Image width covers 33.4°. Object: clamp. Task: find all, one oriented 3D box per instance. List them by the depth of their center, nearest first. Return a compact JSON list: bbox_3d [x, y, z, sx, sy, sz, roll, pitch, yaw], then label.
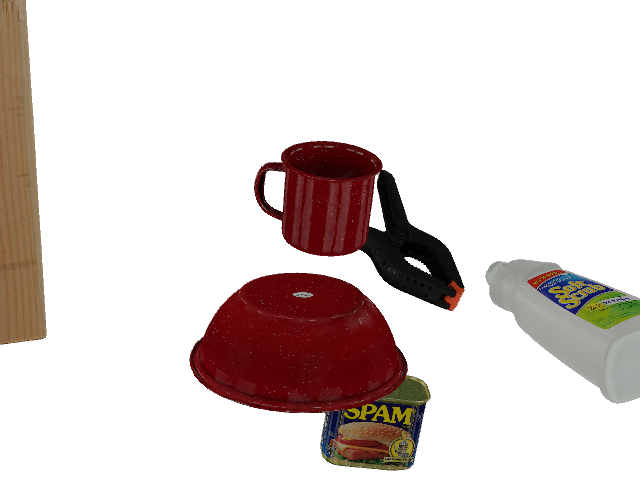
[{"bbox_3d":[0.073,0.004,1.195,0.164,0.036,0.210,-16,51,-35],"label":"clamp"}]

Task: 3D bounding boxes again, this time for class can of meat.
[{"bbox_3d":[0.054,0.184,1.088,0.102,0.084,0.057,7,18,-6],"label":"can of meat"}]

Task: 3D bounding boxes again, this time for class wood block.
[{"bbox_3d":[-0.219,-0.046,0.631,0.090,0.206,0.090,-6,25,-22],"label":"wood block"}]

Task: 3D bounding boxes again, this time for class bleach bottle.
[{"bbox_3d":[0.234,0.070,1.026,0.102,0.068,0.251,-15,21,-22],"label":"bleach bottle"}]

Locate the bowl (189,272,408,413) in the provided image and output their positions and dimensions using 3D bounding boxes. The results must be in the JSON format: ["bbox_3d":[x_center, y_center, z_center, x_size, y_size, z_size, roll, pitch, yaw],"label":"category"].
[{"bbox_3d":[-0.014,0.065,0.781,0.162,0.055,0.162,3,19,-1],"label":"bowl"}]

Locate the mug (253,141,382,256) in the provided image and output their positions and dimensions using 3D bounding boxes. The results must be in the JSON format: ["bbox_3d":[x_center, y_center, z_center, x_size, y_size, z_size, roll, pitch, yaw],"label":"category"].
[{"bbox_3d":[-0.005,-0.040,0.989,0.117,0.081,0.093,9,27,7],"label":"mug"}]
